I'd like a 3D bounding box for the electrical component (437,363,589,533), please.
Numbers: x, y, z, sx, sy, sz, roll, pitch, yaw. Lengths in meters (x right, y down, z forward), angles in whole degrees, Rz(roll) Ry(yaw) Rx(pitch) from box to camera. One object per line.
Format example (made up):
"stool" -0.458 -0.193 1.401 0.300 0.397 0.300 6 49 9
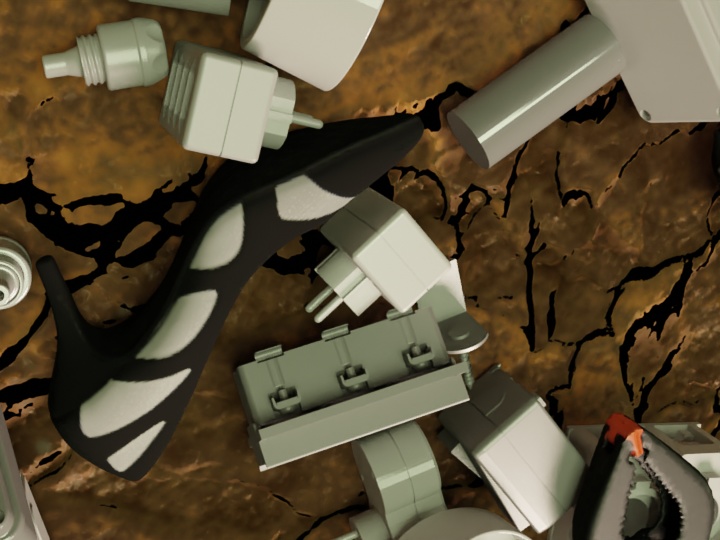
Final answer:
"electrical component" 0.101 0.119 0.681 0.061 0.062 0.096 -41 114 -4

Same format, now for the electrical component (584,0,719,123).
"electrical component" 0.185 -0.144 0.619 0.057 0.078 0.113 -42 115 -20

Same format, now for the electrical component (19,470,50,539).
"electrical component" -0.220 0.163 0.586 0.096 0.062 0.061 -19 111 -13

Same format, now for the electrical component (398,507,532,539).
"electrical component" 0.064 0.193 0.644 0.099 0.064 0.099 -3 96 -27

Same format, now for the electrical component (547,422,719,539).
"electrical component" 0.188 0.203 0.736 0.105 0.060 0.186 1 105 -19

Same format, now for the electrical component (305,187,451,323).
"electrical component" 0.000 0.000 0.610 0.077 0.066 0.047 -43 114 -3

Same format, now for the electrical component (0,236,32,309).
"electrical component" -0.186 0.004 0.550 0.035 0.061 0.035 -5 107 -18

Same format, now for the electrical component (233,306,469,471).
"electrical component" -0.008 0.066 0.624 0.121 0.078 0.063 -17 81 -14

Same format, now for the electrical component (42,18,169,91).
"electrical component" -0.131 -0.109 0.551 0.061 0.035 0.035 -12 109 -13

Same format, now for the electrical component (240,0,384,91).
"electrical component" -0.026 -0.151 0.537 0.060 0.108 0.108 19 99 -17

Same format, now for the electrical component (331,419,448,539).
"electrical component" 0.017 0.165 0.671 0.074 0.052 0.138 -20 111 -13

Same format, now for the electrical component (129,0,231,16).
"electrical component" -0.104 -0.155 0.540 0.081 0.043 0.043 6 104 -10

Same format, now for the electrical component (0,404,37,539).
"electrical component" -0.216 0.097 0.537 0.078 0.057 0.113 -19 66 -13

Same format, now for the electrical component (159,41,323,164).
"electrical component" -0.057 -0.084 0.556 0.076 0.083 0.047 10 102 -21
